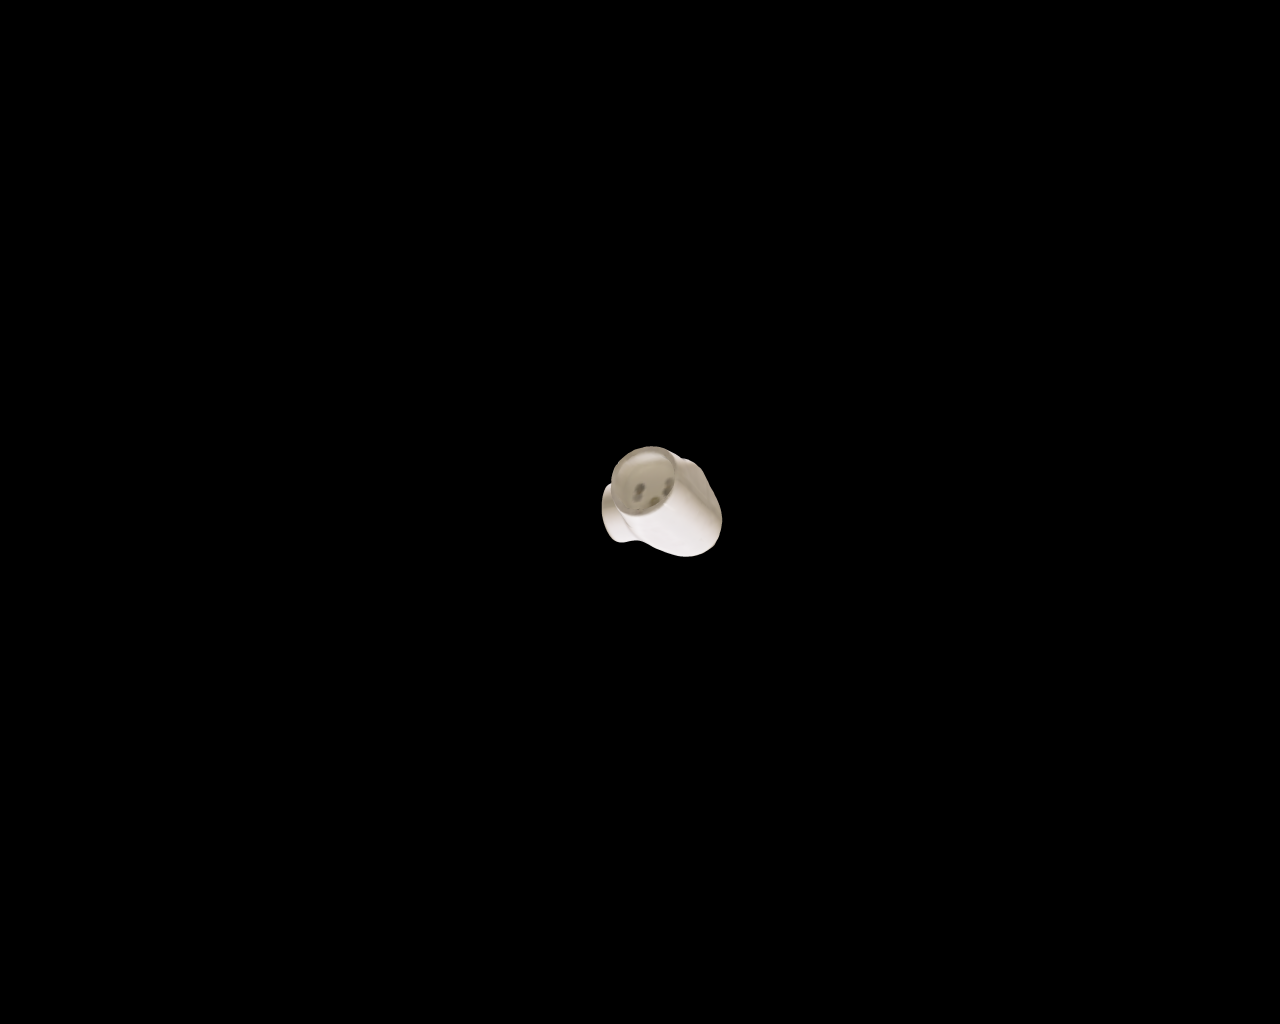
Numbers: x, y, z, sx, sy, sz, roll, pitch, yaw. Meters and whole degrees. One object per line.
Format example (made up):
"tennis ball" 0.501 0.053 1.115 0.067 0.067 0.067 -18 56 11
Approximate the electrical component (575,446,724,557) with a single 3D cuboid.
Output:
"electrical component" 0.001 -0.003 0.650 0.079 0.044 0.077 -9 -24 22
